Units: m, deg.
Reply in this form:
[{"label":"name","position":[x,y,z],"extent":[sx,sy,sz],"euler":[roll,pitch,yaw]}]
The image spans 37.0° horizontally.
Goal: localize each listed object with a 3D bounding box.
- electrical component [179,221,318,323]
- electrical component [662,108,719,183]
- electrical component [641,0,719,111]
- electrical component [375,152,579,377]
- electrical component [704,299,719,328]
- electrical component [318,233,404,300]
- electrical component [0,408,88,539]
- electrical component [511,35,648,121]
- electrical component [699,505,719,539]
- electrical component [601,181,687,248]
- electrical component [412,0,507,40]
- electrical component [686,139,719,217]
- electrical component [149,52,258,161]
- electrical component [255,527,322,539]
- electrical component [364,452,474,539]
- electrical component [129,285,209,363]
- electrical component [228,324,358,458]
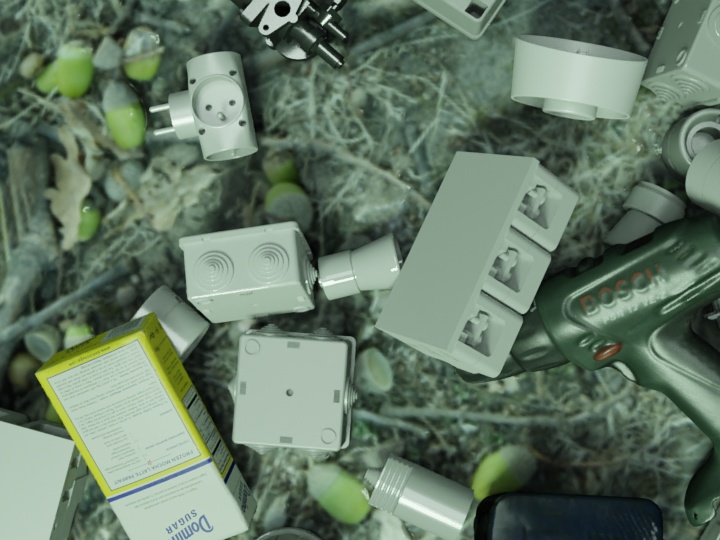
[{"label":"electrical component","position":[-0.082,0.004,0.812],"extent":[0.100,0.099,0.048],"euler":[-8,74,3]},{"label":"electrical component","position":[0.263,-0.094,0.819],"extent":[0.055,0.047,0.055],"euler":[0,88,4]},{"label":"electrical component","position":[0.258,-0.171,0.799],"extent":[0.048,0.100,0.099],"euler":[24,89,-8]},{"label":"electrical component","position":[0.088,-0.005,0.794],"extent":[0.062,0.089,0.150],"euler":[30,81,-33]},{"label":"electrical component","position":[0.291,0.016,0.815],"extent":[0.066,0.048,0.055],"euler":[-20,94,3]},{"label":"electrical component","position":[0.000,0.000,0.836],"extent":[0.065,0.044,0.044],"euler":[-14,87,7]},{"label":"electrical component","position":[-0.285,0.206,0.834],"extent":[0.105,0.060,0.186],"euler":[15,89,4]},{"label":"electrical component","position":[0.162,-0.147,0.806],"extent":[0.099,0.099,0.064],"euler":[11,94,4]},{"label":"electrical component","position":[0.301,0.222,0.796],"extent":[0.096,0.061,0.061],"euler":[31,89,4]},{"label":"electrical component","position":[0.217,-0.034,0.821],"extent":[0.045,0.045,0.055],"euler":[30,89,4]},{"label":"electrical component","position":[0.077,-0.255,0.833],"extent":[0.109,0.056,0.108],"euler":[34,90,4]},{"label":"electrical component","position":[0.311,-0.061,0.773],"extent":[0.138,0.074,0.052],"euler":[-6,117,-27]},{"label":"electrical component","position":[-0.126,-0.125,0.847],"extent":[0.079,0.044,0.077],"euler":[-11,87,3]},{"label":"electrical component","position":[-0.057,0.241,0.823],"extent":[0.080,0.051,0.080],"euler":[0,88,4]},{"label":"electrical component","position":[0.042,0.171,0.824],"extent":[0.081,0.043,0.043],"euler":[24,89,4]},{"label":"electrical component","position":[-0.151,0.047,0.837],"extent":[0.047,0.055,0.055],"euler":[37,90,1]},{"label":"electrical component","position":[-0.051,0.093,0.831],"extent":[0.100,0.048,0.099],"euler":[4,88,4]}]
